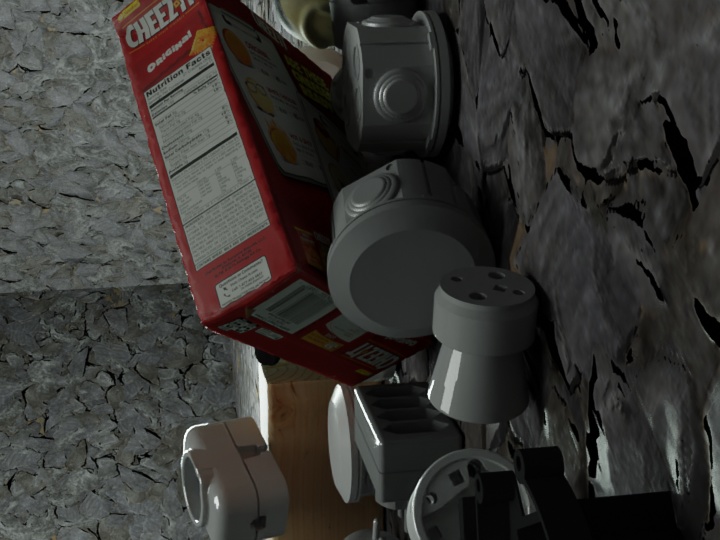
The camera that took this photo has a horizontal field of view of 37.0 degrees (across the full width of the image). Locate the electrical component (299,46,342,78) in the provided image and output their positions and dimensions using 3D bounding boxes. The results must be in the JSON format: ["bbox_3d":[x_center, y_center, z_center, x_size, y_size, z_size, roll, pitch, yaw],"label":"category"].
[{"bbox_3d":[-0.036,-0.133,0.835,0.051,0.080,0.080,-110,19,-76],"label":"electrical component"}]

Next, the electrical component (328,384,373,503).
[{"bbox_3d":[0.007,0.117,0.737,0.080,0.051,0.080,177,90,-80],"label":"electrical component"}]

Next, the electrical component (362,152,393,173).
[{"bbox_3d":[0.005,-0.062,0.728,0.040,0.040,0.078,100,164,-53],"label":"electrical component"}]

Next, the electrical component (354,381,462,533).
[{"bbox_3d":[0.027,0.117,0.635,0.083,0.047,0.075,-123,31,-71],"label":"electrical component"}]

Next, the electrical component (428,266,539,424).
[{"bbox_3d":[0.053,0.032,0.464,0.045,0.045,0.055,-113,23,-64],"label":"electrical component"}]

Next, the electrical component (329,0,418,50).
[{"bbox_3d":[0.008,-0.158,0.641,0.055,0.055,0.047,-117,22,-67],"label":"electrical component"}]

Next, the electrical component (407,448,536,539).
[{"bbox_3d":[0.049,0.112,0.490,0.047,0.055,0.055,105,159,-72],"label":"electrical component"}]

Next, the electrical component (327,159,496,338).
[{"bbox_3d":[0.023,-0.010,0.526,0.051,0.080,0.080,-97,9,-52],"label":"electrical component"}]

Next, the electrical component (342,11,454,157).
[{"bbox_3d":[0.020,-0.102,0.594,0.080,0.051,0.080,177,90,-80],"label":"electrical component"}]

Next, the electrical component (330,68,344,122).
[{"bbox_3d":[0.010,-0.117,0.672,0.062,0.048,0.048,141,125,-70],"label":"electrical component"}]

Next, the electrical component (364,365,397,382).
[{"bbox_3d":[-0.007,0.059,0.767,0.043,0.062,0.043,176,90,-81],"label":"electrical component"}]

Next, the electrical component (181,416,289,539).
[{"bbox_3d":[-0.098,0.158,0.807,0.095,0.059,0.053,-128,38,-49],"label":"electrical component"}]

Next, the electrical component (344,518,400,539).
[{"bbox_3d":[0.012,0.212,0.762,0.077,0.043,0.079,-109,18,-58],"label":"electrical component"}]
